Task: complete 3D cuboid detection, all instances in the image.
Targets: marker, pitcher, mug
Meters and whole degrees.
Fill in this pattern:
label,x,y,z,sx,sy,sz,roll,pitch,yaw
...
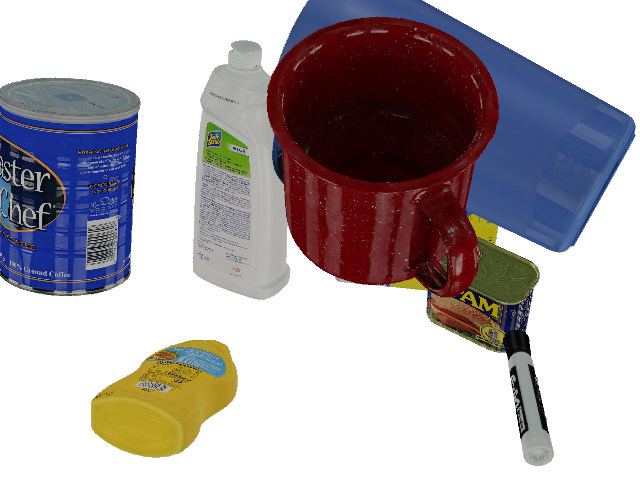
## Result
label,x,y,z,sx,sy,sz,roll,pitch,yaw
marker,0.138,0.101,0.718,0.020,0.020,0.121,0,34,2
pitcher,0.089,-0.082,0.770,0.243,0.149,0.144,29,50,13
mug,0.031,-0.025,0.452,0.093,0.117,0.081,-26,-30,-17

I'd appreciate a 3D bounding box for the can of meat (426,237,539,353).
label,x,y,z,sx,sy,sz,roll,pitch,yaw
can of meat,0.148,0.050,1.001,0.102,0.084,0.057,26,55,24

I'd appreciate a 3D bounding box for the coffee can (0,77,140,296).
label,x,y,z,sx,sy,sz,roll,pitch,yaw
coffee can,-0.192,-0.043,0.809,0.103,0.140,0.103,6,22,-3

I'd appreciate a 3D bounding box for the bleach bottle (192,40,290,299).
label,x,y,z,sx,sy,sz,roll,pitch,yaw
bleach bottle,-0.073,-0.070,1.050,0.103,0.251,0.068,19,32,21

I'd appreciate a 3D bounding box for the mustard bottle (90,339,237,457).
label,x,y,z,sx,sy,sz,roll,pitch,yaw
mustard bottle,-0.134,0.141,1.031,0.096,0.058,0.191,9,19,18

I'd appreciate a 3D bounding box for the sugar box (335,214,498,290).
label,x,y,z,sx,sy,sz,roll,pitch,yaw
sugar box,0.107,0.008,1.222,0.176,0.093,0.048,4,23,-3
